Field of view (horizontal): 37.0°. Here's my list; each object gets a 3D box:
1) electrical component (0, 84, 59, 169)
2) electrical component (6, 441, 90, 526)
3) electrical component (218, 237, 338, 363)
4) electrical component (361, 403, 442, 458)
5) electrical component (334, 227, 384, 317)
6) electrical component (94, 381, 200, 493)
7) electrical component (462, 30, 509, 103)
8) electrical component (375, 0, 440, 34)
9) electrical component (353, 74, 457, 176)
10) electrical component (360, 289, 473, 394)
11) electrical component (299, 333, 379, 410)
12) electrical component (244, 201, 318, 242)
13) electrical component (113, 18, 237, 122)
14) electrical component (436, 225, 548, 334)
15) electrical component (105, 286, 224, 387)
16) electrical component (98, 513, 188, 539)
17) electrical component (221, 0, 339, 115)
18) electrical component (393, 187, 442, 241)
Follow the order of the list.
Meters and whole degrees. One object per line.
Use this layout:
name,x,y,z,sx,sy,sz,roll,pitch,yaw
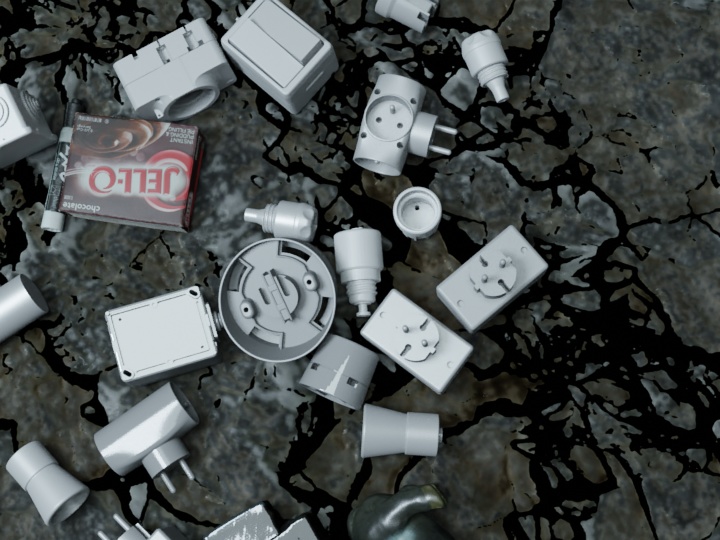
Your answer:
electrical component,-0.321,-0.118,0.928,0.100,0.099,0.048,-25,92,0
electrical component,-0.265,0.176,0.902,0.065,0.044,0.044,43,86,15
electrical component,-0.066,0.021,0.891,0.099,0.064,0.099,1,99,7
electrical component,0.035,0.134,0.882,0.065,0.044,0.044,4,81,1
electrical component,0.000,0.000,0.908,0.040,0.040,0.078,-5,80,4
electrical component,-0.168,0.147,0.896,0.077,0.043,0.079,-35,80,-1
electrical component,0.113,-0.174,0.931,0.035,0.035,0.061,-22,82,1
electrical component,0.042,-0.234,0.946,0.046,0.040,0.040,29,84,3
electrical component,0.043,-0.119,0.923,0.079,0.044,0.077,16,82,7
electrical component,0.046,0.057,0.876,0.083,0.075,0.047,36,85,10
electrical component,-0.016,0.083,0.888,0.055,0.055,0.047,23,79,8
electrical component,-0.069,-0.043,0.925,0.061,0.035,0.035,9,81,9
electrical component,-0.160,-0.170,0.946,0.089,0.050,0.055,-28,78,0
electrical component,0.108,0.006,0.879,0.083,0.075,0.047,-40,79,-2
electrical component,-0.157,0.056,0.905,0.096,0.061,0.061,-16,79,-6
electrical component,-0.181,0.234,0.880,0.077,0.047,0.065,42,86,10
electrical component,-0.075,-0.194,0.937,0.096,0.061,0.061,41,86,10
electrical component,0.049,-0.046,0.908,0.040,0.046,0.040,-1,80,5
